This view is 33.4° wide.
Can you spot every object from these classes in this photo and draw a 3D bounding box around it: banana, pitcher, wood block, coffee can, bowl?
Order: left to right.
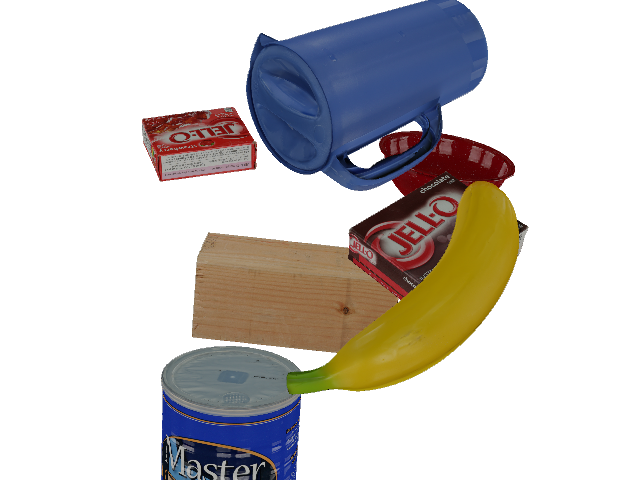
[{"bbox_3d":[-0.067,0.163,0.790,0.103,0.140,0.103,3,18,-1],"label":"coffee can"},{"bbox_3d":[-0.025,0.057,1.122,0.206,0.091,0.090,7,19,0],"label":"wood block"},{"bbox_3d":[0.060,-0.159,1.088,0.242,0.149,0.145,-26,30,-32],"label":"pitcher"},{"bbox_3d":[0.064,0.021,0.564,0.070,0.037,0.197,17,41,33],"label":"banana"},{"bbox_3d":[0.143,-0.077,1.254,0.162,0.055,0.162,8,24,-4],"label":"bowl"}]

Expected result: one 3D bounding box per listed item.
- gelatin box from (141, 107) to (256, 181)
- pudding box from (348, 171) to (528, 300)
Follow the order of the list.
[{"bbox_3d":[-0.108,-0.087,0.946,0.089,0.030,0.073,-10,34,-16],"label":"gelatin box"},{"bbox_3d":[0.091,0.002,0.836,0.113,0.039,0.090,-29,53,-32],"label":"pudding box"}]
